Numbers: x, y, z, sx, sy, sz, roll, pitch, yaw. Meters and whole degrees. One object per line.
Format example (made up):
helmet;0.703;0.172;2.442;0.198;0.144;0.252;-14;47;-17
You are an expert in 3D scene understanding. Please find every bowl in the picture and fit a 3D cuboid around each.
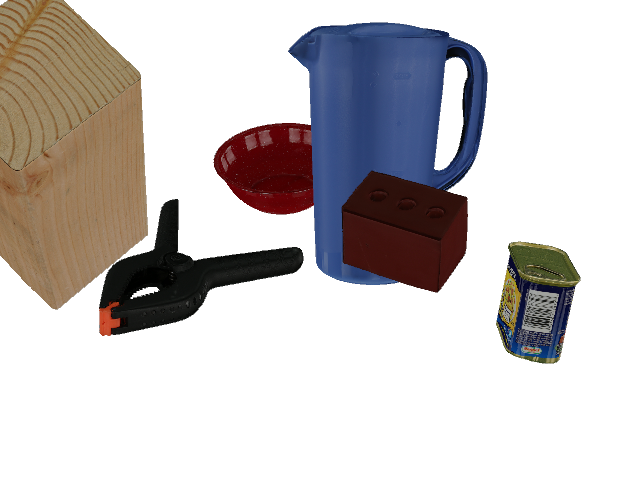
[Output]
bowl;-0.045;-0.078;1.276;0.162;0.055;0.162;-2;35;1

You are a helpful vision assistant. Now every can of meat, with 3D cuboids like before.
can of meat;0.203;0.058;1.007;0.057;0.084;0.102;8;18;-1

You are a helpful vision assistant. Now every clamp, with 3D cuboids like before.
clamp;-0.140;0.025;1.001;0.165;0.036;0.209;25;36;30

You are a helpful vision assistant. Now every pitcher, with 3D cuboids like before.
pitcher;0.062;-0.086;1.027;0.149;0.243;0.144;13;20;36

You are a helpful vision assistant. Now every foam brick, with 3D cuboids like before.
foam brick;0.060;-0.007;0.759;0.078;0.051;0.052;17;42;21

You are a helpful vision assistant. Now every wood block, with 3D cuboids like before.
wood block;-0.171;-0.049;0.670;0.090;0.090;0.206;-41;-13;-22
